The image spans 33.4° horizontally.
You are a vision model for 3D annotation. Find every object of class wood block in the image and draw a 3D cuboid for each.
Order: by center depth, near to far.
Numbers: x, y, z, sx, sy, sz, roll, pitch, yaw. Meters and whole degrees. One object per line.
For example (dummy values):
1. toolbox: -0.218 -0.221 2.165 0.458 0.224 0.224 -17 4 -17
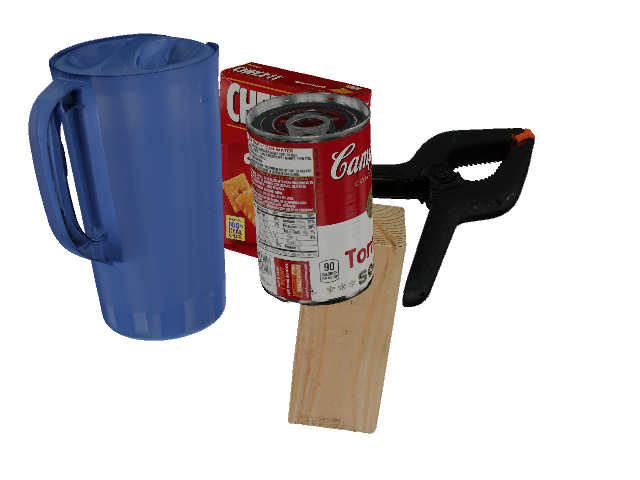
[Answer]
1. wood block: 0.024 0.073 1.035 0.090 0.206 0.091 7 26 0

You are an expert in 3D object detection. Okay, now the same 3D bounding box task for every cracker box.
1. cracker box: -0.038 -0.079 1.214 0.164 0.214 0.072 17 25 26

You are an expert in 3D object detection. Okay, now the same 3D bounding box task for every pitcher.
1. pitcher: -0.148 -0.040 0.878 0.149 0.243 0.145 -6 24 -7

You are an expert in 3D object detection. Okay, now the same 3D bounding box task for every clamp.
1. clamp: 0.098 -0.033 0.858 0.209 0.036 0.165 -21 52 -21

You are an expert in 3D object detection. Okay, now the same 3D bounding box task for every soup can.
1. soup can: -0.005 -0.023 0.593 0.068 0.102 0.068 -3 27 1
